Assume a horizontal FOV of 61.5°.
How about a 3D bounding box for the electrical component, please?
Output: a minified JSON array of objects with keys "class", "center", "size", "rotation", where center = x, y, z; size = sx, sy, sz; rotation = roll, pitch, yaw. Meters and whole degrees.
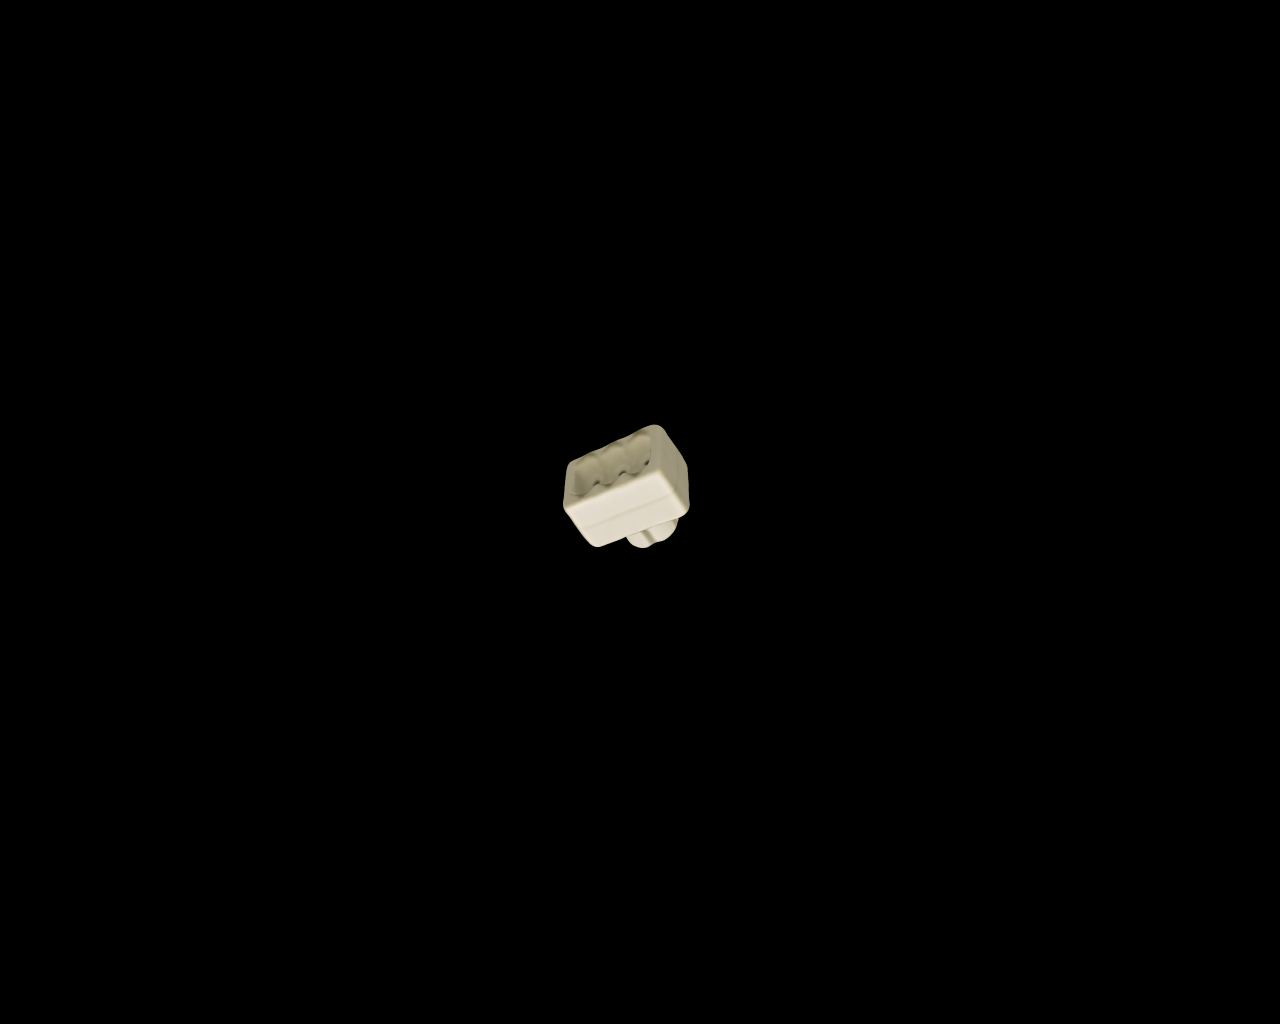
[{"class":"electrical component","center":[0.001,-0.003,0.650],"size":[0.065,0.076,0.047],"rotation":[-22,38,18]}]
